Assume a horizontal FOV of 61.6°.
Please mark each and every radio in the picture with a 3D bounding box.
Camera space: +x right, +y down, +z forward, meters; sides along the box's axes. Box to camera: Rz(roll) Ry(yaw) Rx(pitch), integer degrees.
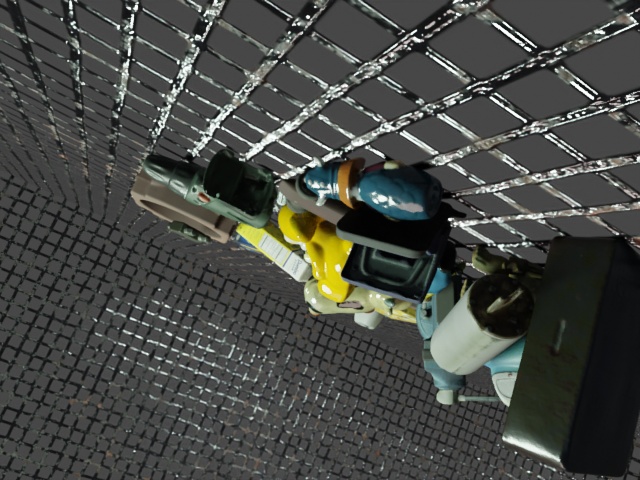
[{"bbox_3d":[0.282,0.121,0.562,0.131,0.229,0.073,25,170,-33],"label":"radio"}]

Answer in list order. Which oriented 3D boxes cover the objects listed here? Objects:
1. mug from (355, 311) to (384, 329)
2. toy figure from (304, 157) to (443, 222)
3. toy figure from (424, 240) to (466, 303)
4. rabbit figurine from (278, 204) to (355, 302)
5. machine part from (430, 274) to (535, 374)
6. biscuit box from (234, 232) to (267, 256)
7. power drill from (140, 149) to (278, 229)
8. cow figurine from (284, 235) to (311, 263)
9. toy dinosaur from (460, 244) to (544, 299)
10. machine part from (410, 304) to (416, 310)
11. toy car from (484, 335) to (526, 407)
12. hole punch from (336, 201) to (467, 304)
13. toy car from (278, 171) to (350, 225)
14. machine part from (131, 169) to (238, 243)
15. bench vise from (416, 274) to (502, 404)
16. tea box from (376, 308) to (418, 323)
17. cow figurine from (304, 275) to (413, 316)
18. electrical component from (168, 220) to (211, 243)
[{"bbox_3d":[0.120,0.164,1.363,0.110,0.107,0.080,15,164,25],"label":"mug"},{"bbox_3d":[0.055,-0.057,0.591,0.155,0.064,0.057,15,180,32],"label":"toy figure"},{"bbox_3d":[0.161,0.042,0.798,0.082,0.089,0.180,50,164,15],"label":"toy figure"},{"bbox_3d":[-0.002,-0.003,0.841,0.173,0.122,0.162,38,172,21],"label":"rabbit figurine"},{"bbox_3d":[0.191,0.107,0.649,0.079,0.079,0.243,21,153,8],"label":"machine part"},{"bbox_3d":[-0.093,0.008,1.177,0.203,0.059,0.062,14,166,36],"label":"biscuit box"},{"bbox_3d":[-0.168,-0.085,0.856,0.232,0.086,0.207,26,164,-21],"label":"power drill"},{"bbox_3d":[0.020,0.010,0.949,0.167,0.068,0.098,25,163,-28],"label":"cow figurine"},{"bbox_3d":[0.321,0.119,0.773,0.199,0.105,0.470,16,166,30],"label":"toy dinosaur"},{"bbox_3d":[0.155,0.083,1.056,0.179,0.056,0.179,23,168,5],"label":"machine part"},{"bbox_3d":[0.277,0.174,0.685,0.109,0.103,0.162,34,151,-23],"label":"toy car"},{"bbox_3d":[0.088,0.003,0.630,0.142,0.116,0.092,14,132,27],"label":"hole punch"},{"bbox_3d":[0.040,-0.038,0.727,0.202,0.053,0.089,27,167,-6],"label":"toy car"},{"bbox_3d":[-0.253,-0.075,1.045,0.201,0.087,0.201,23,169,-9],"label":"machine part"},{"bbox_3d":[0.232,0.169,0.929,0.129,0.223,0.240,-15,162,15],"label":"bench vise"},{"bbox_3d":[0.182,0.141,1.233,0.098,0.068,0.170,28,168,-21],"label":"tea box"},{"bbox_3d":[0.069,0.090,0.932,0.195,0.085,0.127,0,169,6],"label":"cow figurine"},{"bbox_3d":[-0.260,-0.015,1.063,0.094,0.021,0.063,11,164,43],"label":"electrical component"}]
